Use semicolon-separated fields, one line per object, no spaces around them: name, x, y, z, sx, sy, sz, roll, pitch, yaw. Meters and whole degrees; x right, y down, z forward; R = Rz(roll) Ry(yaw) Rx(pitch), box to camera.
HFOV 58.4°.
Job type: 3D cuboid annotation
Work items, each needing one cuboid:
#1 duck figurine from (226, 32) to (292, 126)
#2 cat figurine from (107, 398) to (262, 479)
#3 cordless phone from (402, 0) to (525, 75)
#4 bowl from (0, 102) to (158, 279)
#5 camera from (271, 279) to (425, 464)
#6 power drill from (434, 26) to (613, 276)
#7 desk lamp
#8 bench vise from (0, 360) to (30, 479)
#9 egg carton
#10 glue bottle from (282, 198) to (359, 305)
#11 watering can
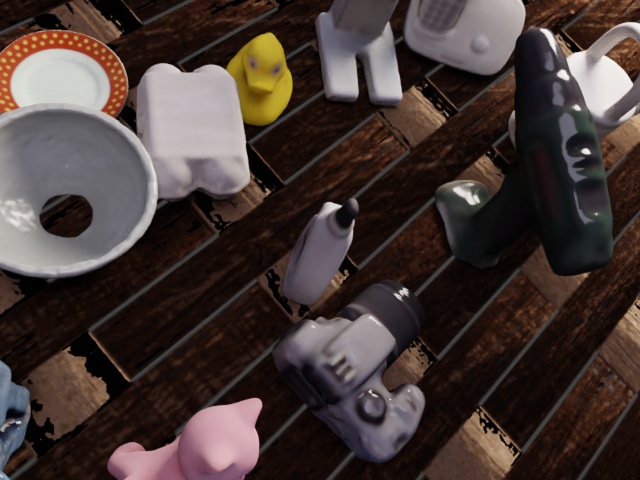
duck figurine;-0.062;-0.189;0.624;0.077;0.086;0.104;10;67;-12
cat figurine;-0.102;0.174;0.452;0.128;0.117;0.067;-17;75;-22
cordless phone;0.193;-0.295;0.686;0.148;0.185;0.094;14;66;-11
bowl;-0.233;-0.035;0.520;0.168;0.074;0.167;6;68;-14
camera;0.049;0.109;0.532;0.137;0.100;0.143;-40;84;-25
power drill;0.201;-0.062;0.584;0.076;0.208;0.229;-10;72;-19
desk lamp;0.072;-0.293;0.634;0.118;0.213;0.203;-1;70;-16
bench vise;-0.256;0.156;0.357;0.122;0.219;0.207;-12;73;-20
egg carton;-0.131;-0.110;0.582;0.107;0.069;0.150;-5;71;-18
glue bottle;0.005;0.002;0.521;0.037;0.173;0.078;16;65;-9
watering can;0.322;-0.171;0.671;0.173;0.194;0.101;-20;76;-22
